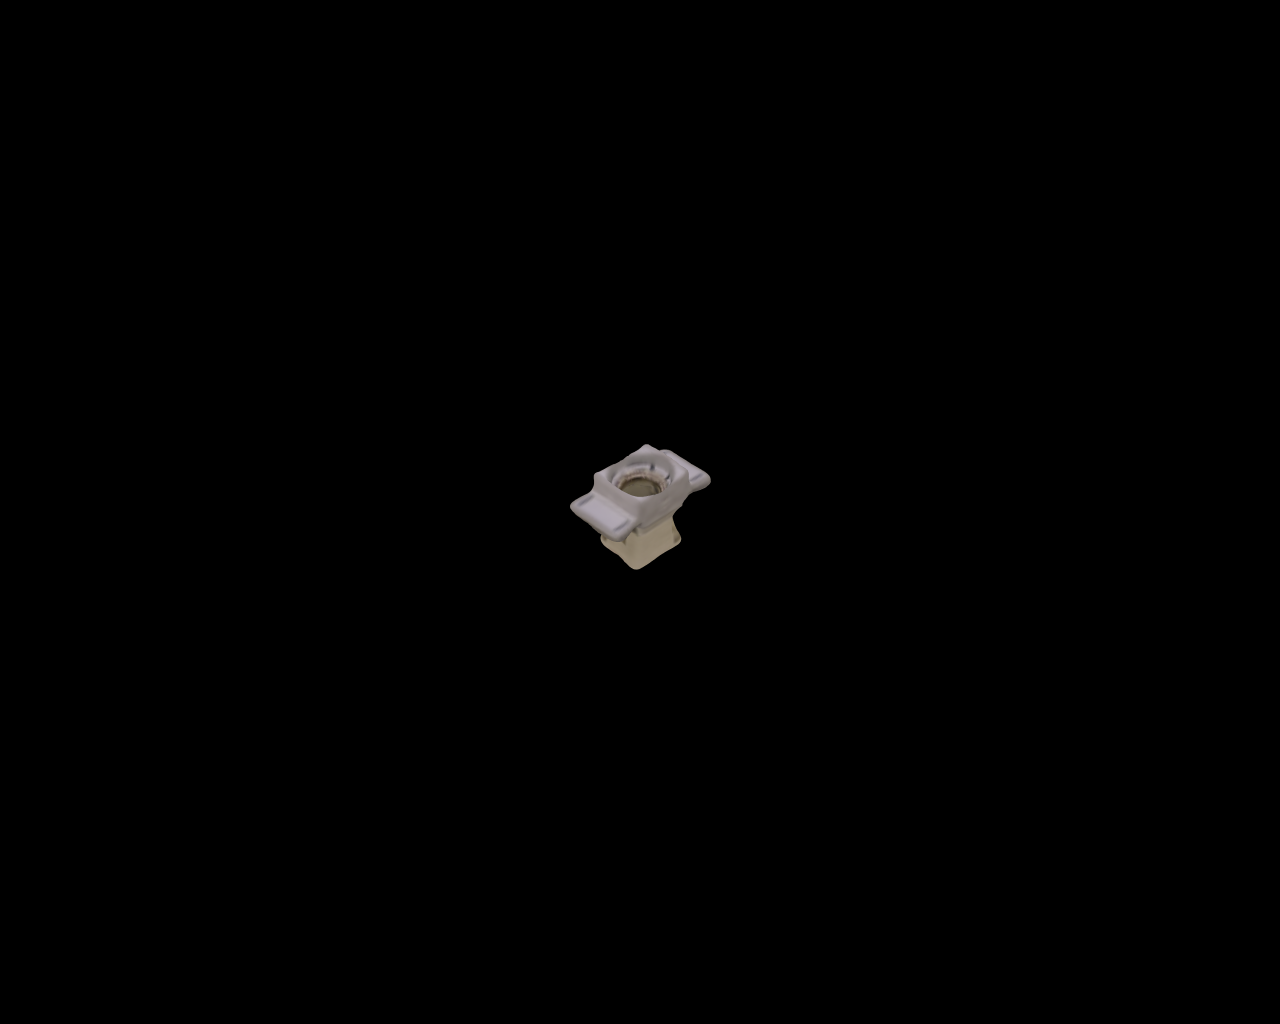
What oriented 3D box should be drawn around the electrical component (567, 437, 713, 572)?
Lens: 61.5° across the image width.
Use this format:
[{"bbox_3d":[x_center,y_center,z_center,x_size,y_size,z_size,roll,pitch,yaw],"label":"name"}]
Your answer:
[{"bbox_3d":[0.001,-0.003,0.650,0.081,0.063,0.042,-31,51,-30],"label":"electrical component"}]
